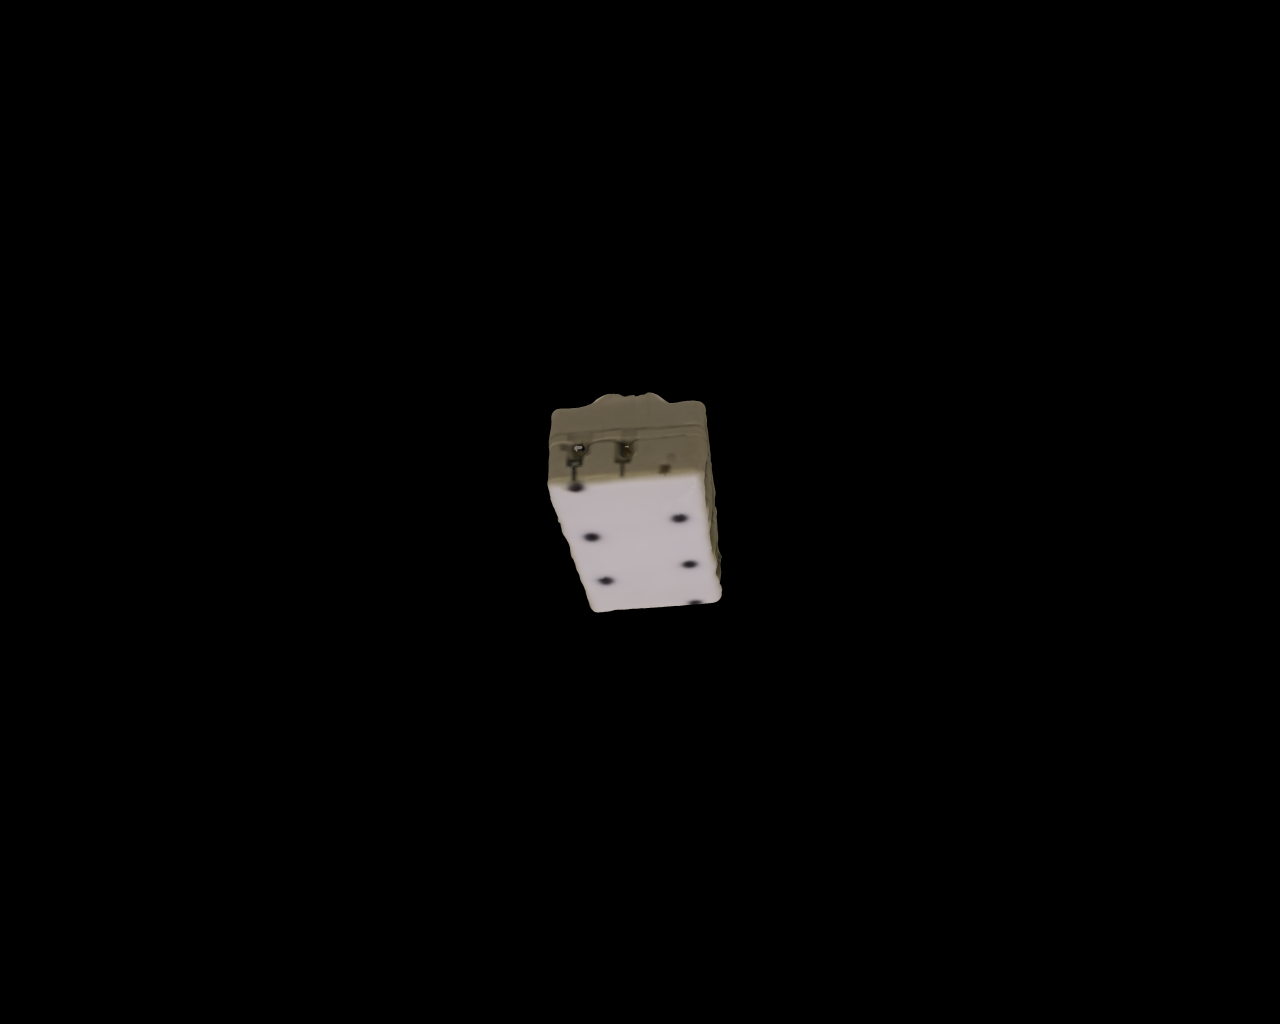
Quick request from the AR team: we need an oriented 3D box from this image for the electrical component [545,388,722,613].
[{"bbox_3d":[0.001,-0.003,0.650,0.089,0.062,0.150,-3,-33,5],"label":"electrical component"}]
